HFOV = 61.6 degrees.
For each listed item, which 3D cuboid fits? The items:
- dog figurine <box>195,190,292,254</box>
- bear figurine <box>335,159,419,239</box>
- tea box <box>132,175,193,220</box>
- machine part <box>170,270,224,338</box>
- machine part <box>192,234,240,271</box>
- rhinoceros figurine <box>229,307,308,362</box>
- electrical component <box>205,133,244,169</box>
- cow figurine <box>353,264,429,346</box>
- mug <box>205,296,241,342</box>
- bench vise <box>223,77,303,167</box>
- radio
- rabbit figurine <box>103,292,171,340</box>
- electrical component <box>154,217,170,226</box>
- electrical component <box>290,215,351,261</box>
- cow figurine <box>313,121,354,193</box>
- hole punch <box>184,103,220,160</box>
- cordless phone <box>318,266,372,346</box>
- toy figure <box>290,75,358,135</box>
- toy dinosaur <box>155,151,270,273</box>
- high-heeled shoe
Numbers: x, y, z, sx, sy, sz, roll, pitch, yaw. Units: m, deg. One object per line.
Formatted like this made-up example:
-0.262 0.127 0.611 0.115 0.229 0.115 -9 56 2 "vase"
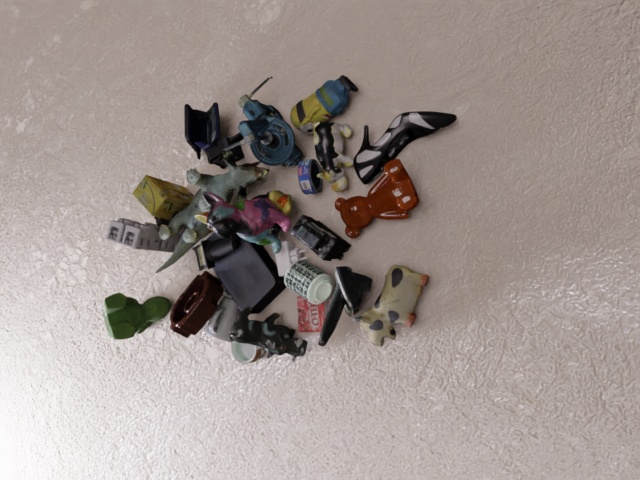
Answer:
-0.180 -0.065 1.282 0.192 0.219 0.108 -93 27 -47 "dog figurine"
0.123 -0.088 1.235 0.196 0.132 0.120 -20 77 14 "bear figurine"
-0.402 -0.105 1.435 0.098 0.169 0.068 43 102 22 "tea box"
-0.318 0.166 1.386 0.179 0.056 0.179 -41 27 26 "machine part"
-0.261 0.024 1.357 0.139 0.039 0.084 -27 66 22 "machine part"
-0.122 0.233 1.306 0.190 0.112 0.073 18 114 -9 "rhinoceros figurine"
-0.238 -0.240 1.431 0.119 0.074 0.048 -24 76 16 "electrical component"
0.159 0.150 1.218 0.127 0.085 0.194 21 96 17 "cow figurine"
-0.247 0.199 1.379 0.081 0.109 0.107 14 78 26 "mug"
-0.141 -0.271 1.311 0.129 0.240 0.223 -28 93 22 "bench vise"
-0.196 0.066 1.385 0.131 0.073 0.230 -42 72 14 "radio"
-0.494 0.210 1.467 0.159 0.170 0.121 -47 60 57 "rabbit figurine"
-0.425 -0.057 1.483 0.021 0.063 0.094 -67 23 19 "electrical component"
-0.003 -0.004 1.275 0.115 0.134 0.058 37 100 24 "electrical component"
0.026 -0.200 1.294 0.068 0.098 0.167 -12 78 48 "cow figurine"
-0.308 -0.301 1.450 0.092 0.115 0.142 -7 79 0 "hole punch"
0.044 0.161 1.217 0.089 0.146 0.184 22 74 9 "cordless phone"
0.006 -0.336 1.333 0.180 0.082 0.089 -40 53 23 "toy figure"
-0.294 -0.080 1.403 0.131 0.192 0.404 49 119 11 "toy dinosaur"
0.193 -0.211 1.242 0.249 0.086 0.145 -4 86 28 "high-heeled shoe"
